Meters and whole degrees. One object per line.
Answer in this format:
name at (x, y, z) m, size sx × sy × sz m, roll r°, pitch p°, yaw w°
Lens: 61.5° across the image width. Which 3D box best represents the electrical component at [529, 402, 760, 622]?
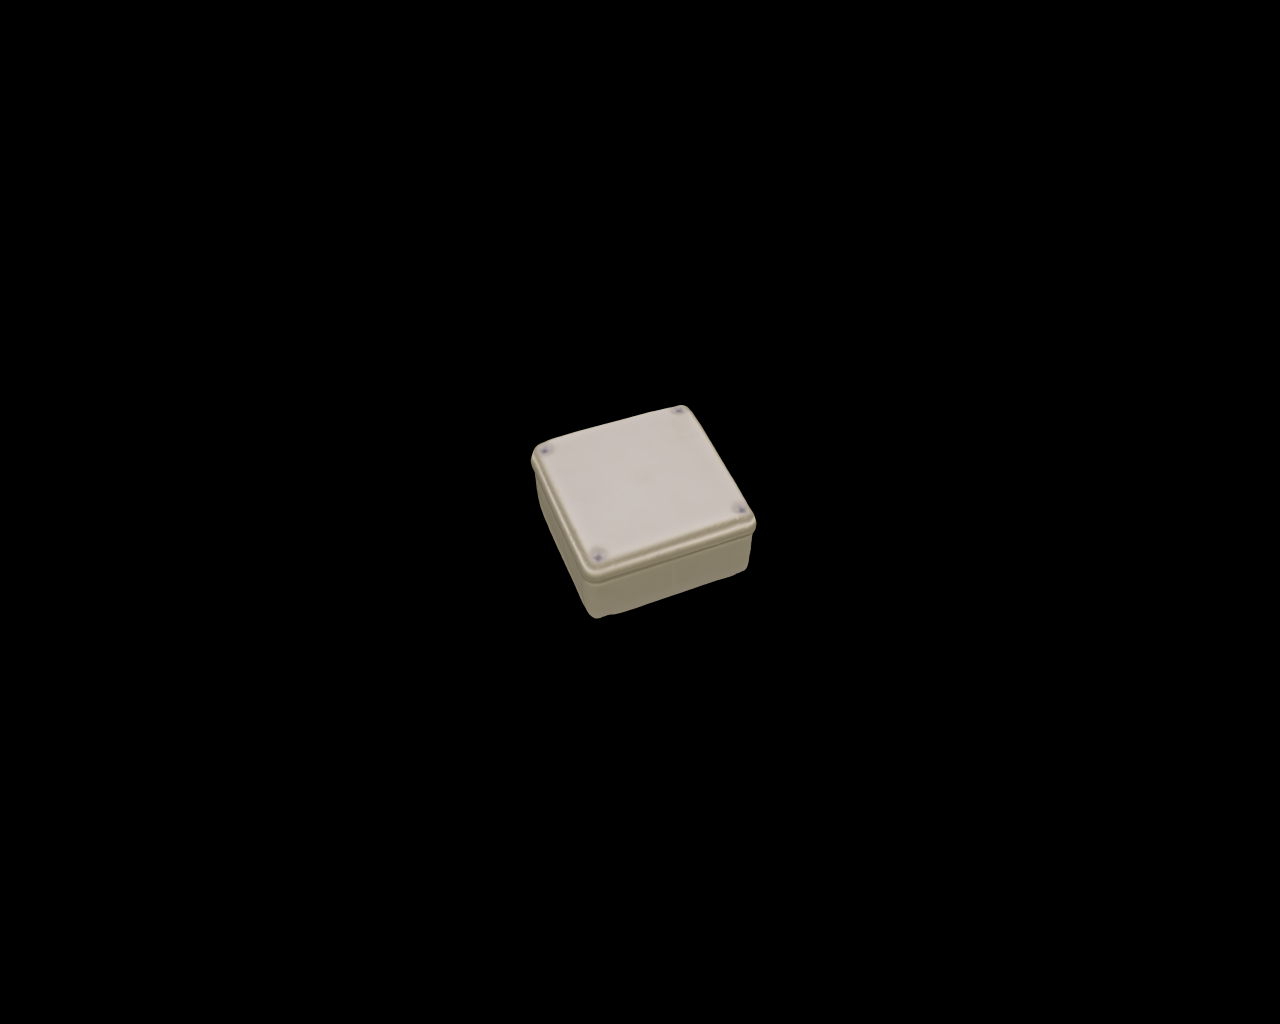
electrical component at (0.001, -0.003, 0.650) m, size 0.109 × 0.109 × 0.056 m, roll -17°, pitch -39°, yaw -14°
